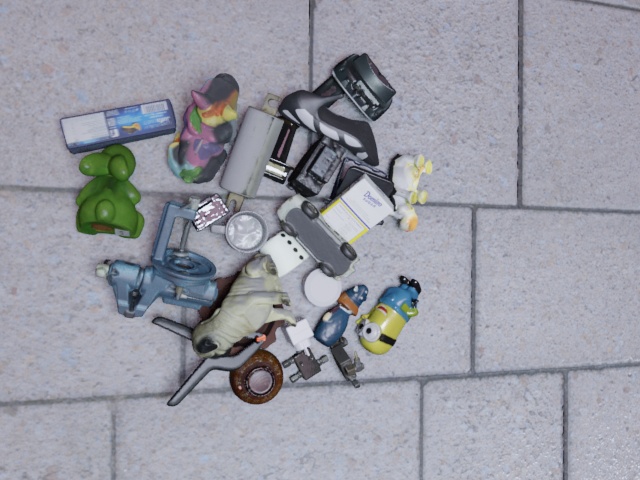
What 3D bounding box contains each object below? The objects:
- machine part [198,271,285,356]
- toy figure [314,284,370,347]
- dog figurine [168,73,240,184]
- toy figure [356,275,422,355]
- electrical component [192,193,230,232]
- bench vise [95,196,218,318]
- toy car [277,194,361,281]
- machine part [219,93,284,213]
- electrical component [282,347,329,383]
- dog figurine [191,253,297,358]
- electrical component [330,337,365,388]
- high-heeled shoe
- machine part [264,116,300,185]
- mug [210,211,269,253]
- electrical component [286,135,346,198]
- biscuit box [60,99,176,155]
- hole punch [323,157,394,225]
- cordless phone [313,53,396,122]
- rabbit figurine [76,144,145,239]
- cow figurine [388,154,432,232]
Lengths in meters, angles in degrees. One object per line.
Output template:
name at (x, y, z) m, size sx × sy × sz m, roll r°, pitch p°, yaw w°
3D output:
machine part at (-0.160, 0.146, 1.086) m, size 0.179 × 0.056 × 0.179 m, roll 1°, pitch 88°, yaw -17°
toy figure at (0.046, 0.154, 1.146) m, size 0.058 × 0.064 × 0.154 m, roll 31°, pitch 73°, yaw 24°
dog figurine at (-0.211, -0.204, 0.992) m, size 0.108 × 0.219 × 0.191 m, roll 27°, pitch 81°, yaw -11°
toy figure at (0.156, 0.166, 1.167) m, size 0.089 × 0.082 × 0.180 m, roll 44°, pitch 76°, yaw -9°
electrical component at (-0.216, -0.054, 1.039) m, size 0.075 × 0.119 × 0.047 m, roll -35°, pitch 99°, yaw -17°
bench vise at (-0.281, 0.027, 0.973) m, size 0.224 × 0.129 × 0.240 m, roll 18°, pitch 107°, yaw -8°
toy car at (-0.002, -0.003, 1.085) m, size 0.073 × 0.056 × 0.201 m, roll -41°, pitch 99°, yaw 15°
machine part at (-0.136, -0.172, 1.063) m, size 0.079 × 0.079 × 0.243 m, roll 19°, pitch 99°, yaw -16°
electrical component at (-0.030, 0.259, 1.140) m, size 0.094 × 0.021 × 0.063 m, roll -28°, pitch 96°, yaw -15°
dog figurine at (-0.159, 0.118, 1.002) m, size 0.191 × 0.172 × 0.121 m, roll -19°, pitch 130°, yaw -8°
electrical component at (0.058, 0.252, 1.132) m, size 0.045 × 0.102 × 0.078 m, roll -29°, pitch 120°, yaw -9°
high-heeled shoe at (0.023, -0.221, 1.132) m, size 0.248 × 0.145 × 0.086 m, roll 52°, pitch 38°, yaw -44°
machine part at (-0.085, -0.190, 1.123) m, size 0.084 × 0.039 × 0.138 m, roll 17°, pitch 86°, yaw -7°
mug at (-0.162, -0.014, 1.061) m, size 0.110 × 0.107 × 0.080 m, roll -1°, pitch 89°, yaw -13°
electrical component at (-0.008, -0.148, 1.094) m, size 0.058 × 0.134 × 0.115 m, roll 33°, pitch 79°, yaw -14°
biscuit box at (-0.378, -0.216, 1.022) m, size 0.203 × 0.063 × 0.059 m, roll -15°, pitch 93°, yaw -17°
hole punch at (0.086, -0.107, 1.155) m, size 0.142 × 0.092 × 0.115 m, roll 19°, pitch 116°, yaw -15°
cordless phone at (0.057, -0.296, 1.155) m, size 0.184 × 0.089 × 0.146 m, roll -41°, pitch 102°, yaw -2°
rabbit figurine at (-0.390, -0.103, 0.985) m, size 0.121 × 0.159 × 0.170 m, roll 4°, pitch 73°, yaw -7°
cow figurine at (0.181, -0.105, 1.178) m, size 0.068 × 0.098 × 0.167 m, roll 8°, pitch 94°, yaw -50°
